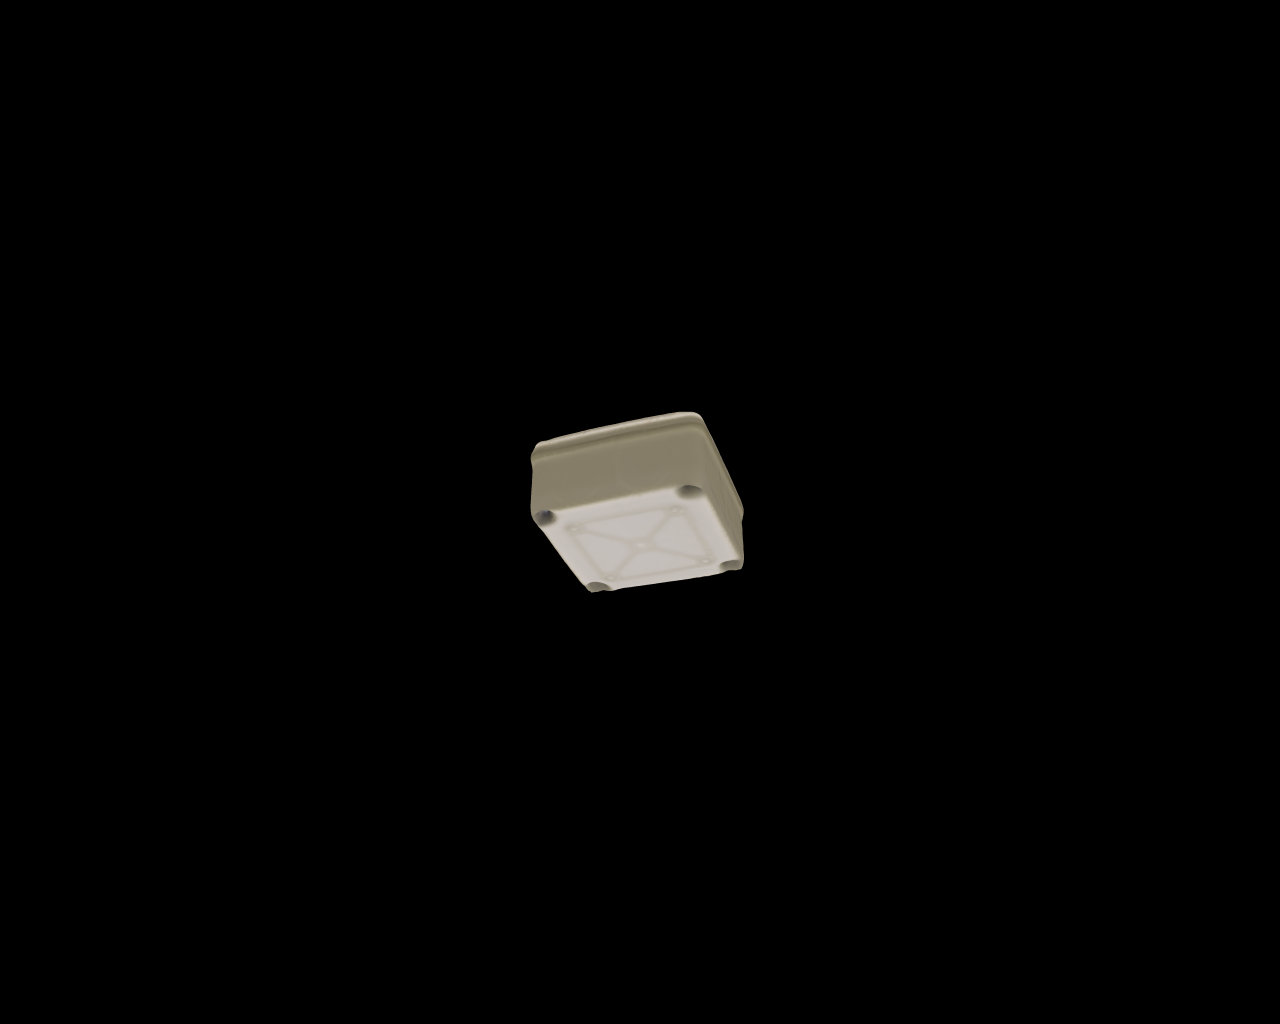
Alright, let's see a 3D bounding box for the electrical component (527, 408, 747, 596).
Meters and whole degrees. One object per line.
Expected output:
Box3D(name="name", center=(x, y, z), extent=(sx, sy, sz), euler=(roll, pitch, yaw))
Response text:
Box3D(name="electrical component", center=(0.001, -0.003, 0.650), extent=(0.109, 0.056, 0.108), euler=(-10, -34, 15))
